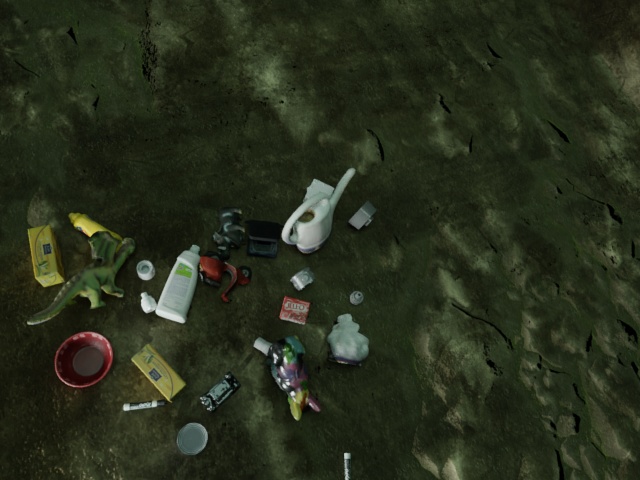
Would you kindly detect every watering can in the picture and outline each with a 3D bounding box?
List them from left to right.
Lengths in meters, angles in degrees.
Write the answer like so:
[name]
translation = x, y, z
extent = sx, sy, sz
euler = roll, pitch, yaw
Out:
[watering can]
translation = 0.005, -0.090, 1.782
extent = 0.105, 0.219, 0.352
euler = 38, 64, 26

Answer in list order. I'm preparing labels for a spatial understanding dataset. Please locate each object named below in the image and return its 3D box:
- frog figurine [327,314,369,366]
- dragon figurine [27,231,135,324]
[frog figurine]
translation = 0.093, 0.320, 1.670
extent = 0.137, 0.121, 0.161
euler = 6, 77, 13
[dragon figurine]
translation = -0.684, 0.085, 1.535
extent = 0.122, 0.414, 0.240
euler = 15, 104, 12
